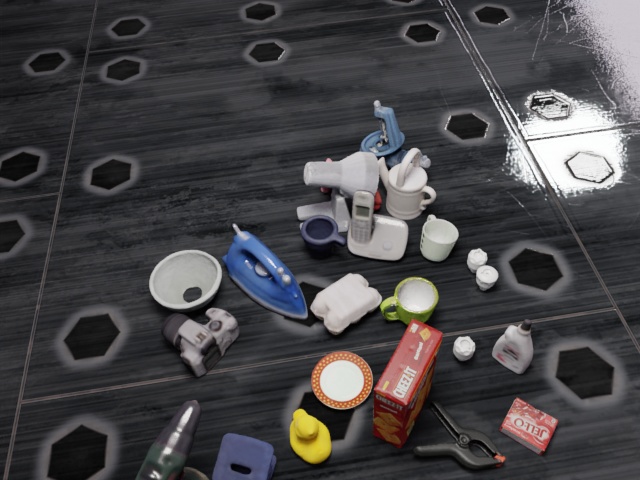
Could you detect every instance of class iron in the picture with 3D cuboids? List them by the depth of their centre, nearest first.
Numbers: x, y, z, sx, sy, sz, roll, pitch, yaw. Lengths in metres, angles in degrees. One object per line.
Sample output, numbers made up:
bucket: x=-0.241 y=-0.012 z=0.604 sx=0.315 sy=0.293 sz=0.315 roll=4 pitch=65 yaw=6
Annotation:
iron: x=-0.120 y=0.069 z=1.328 sx=0.119 sy=0.141 sz=0.257 roll=-38 pitch=59 yaw=-24

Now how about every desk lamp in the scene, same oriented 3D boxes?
desk lamp: x=0.041 y=-0.118 z=1.423 sx=0.203 sy=0.214 sz=0.117 roll=-10 pitch=51 yaw=-5

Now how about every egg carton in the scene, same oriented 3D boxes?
egg carton: x=0.059 y=0.144 z=1.305 sx=0.150 sy=0.069 sz=0.107 roll=-32 pitch=56 yaw=-21

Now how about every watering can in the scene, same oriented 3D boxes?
watering can: x=0.214 y=-0.152 z=1.454 sx=0.172 sy=0.194 sz=0.101 roll=11 pitch=53 yaw=12

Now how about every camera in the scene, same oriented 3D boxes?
camera: x=-0.272 y=0.201 z=1.256 sx=0.136 sy=0.101 sz=0.143 roll=28 pitch=58 yaw=23

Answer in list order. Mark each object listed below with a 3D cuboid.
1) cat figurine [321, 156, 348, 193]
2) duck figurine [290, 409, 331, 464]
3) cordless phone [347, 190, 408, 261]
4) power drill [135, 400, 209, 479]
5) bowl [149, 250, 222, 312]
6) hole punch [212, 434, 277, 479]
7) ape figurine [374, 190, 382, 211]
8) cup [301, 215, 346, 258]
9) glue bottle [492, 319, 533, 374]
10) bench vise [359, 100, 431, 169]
cat figurine: x=0.042 y=-0.175 z=1.531 sx=0.067 sy=0.118 sz=0.128 roll=35 pitch=61 yaw=27
duck figurine: x=-0.021 y=0.376 z=1.111 sx=0.078 sy=0.086 sz=0.104 roll=-26 pitch=54 yaw=-17
cordless phone: x=0.140 y=-0.039 z=1.373 sx=0.147 sy=0.185 sz=0.094 roll=7 pitch=52 yaw=9
power drill: x=-0.261 y=0.420 z=1.010 sx=0.075 sy=0.209 sz=0.230 roll=17 pitch=54 yaw=16
bowl: x=-0.309 y=0.109 z=1.349 sx=0.167 sy=0.075 sz=0.167 roll=-1 pitch=51 yaw=2
hole punch: x=-0.140 y=0.428 z=1.073 sx=0.108 sy=0.091 sz=0.101 roll=11 pitch=53 yaw=12
ape figurine: x=0.125 y=-0.116 z=1.496 sx=0.077 sy=0.092 sz=0.076 roll=22 pitch=56 yaw=20
cup: x=0.013 y=0.005 z=1.402 sx=0.117 sy=0.095 sz=0.092 roll=24 pitch=56 yaw=21
glue bottle: x=0.403 y=0.209 z=1.168 sx=0.078 sy=0.173 sz=0.037 roll=30 pitch=59 yaw=25
bench vise: x=0.204 y=-0.267 z=1.531 sx=0.207 sy=0.220 sz=0.121 roll=13 pitch=53 yaw=13
